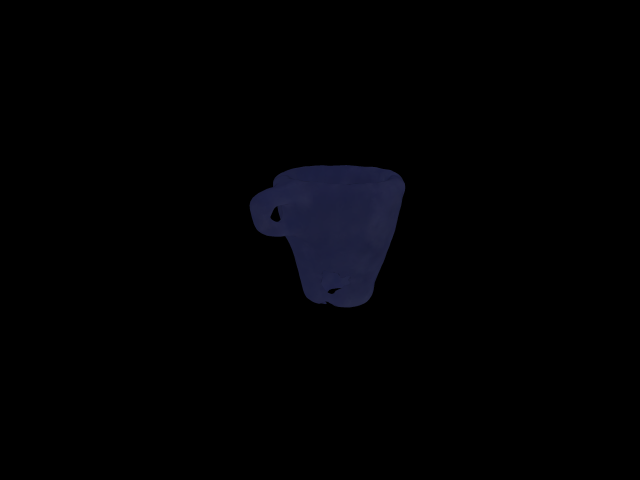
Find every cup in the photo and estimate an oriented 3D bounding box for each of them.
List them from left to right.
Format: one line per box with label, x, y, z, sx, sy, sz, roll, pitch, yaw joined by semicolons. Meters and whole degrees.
cup;0.004;0.001;0.400;0.118;0.095;0.091;-14;21;-40
